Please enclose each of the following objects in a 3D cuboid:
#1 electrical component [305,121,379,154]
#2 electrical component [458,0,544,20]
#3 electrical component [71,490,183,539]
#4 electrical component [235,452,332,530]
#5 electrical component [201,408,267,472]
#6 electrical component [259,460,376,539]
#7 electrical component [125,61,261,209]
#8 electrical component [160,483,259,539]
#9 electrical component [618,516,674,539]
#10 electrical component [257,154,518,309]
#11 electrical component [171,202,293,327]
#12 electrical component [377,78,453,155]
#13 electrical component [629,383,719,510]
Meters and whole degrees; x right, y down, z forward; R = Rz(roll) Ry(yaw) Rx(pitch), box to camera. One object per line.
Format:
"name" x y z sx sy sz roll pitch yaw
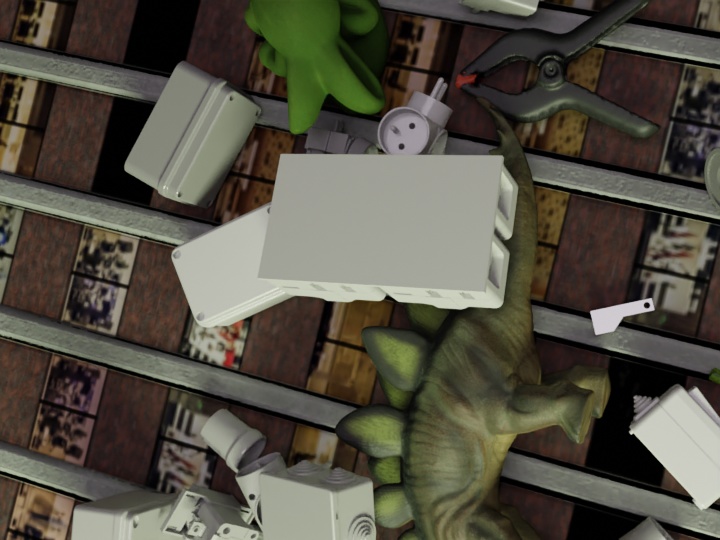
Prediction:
"electrical component" -0.017 -0.095 0.935 0.055 0.048 0.066 15 89 22
"electrical component" 0.132 -0.277 0.899 0.063 0.079 0.121 15 90 -7
"electrical component" -0.200 0.251 0.925 0.056 0.109 0.108 3 87 17
"electrical component" -0.055 0.192 0.922 0.079 0.044 0.077 -27 94 -9
"electrical component" -0.112 0.149 0.945 0.046 0.040 0.040 35 95 19
"electrical component" -0.032 0.204 0.854 0.100 0.048 0.099 1 97 46
"electrical component" -0.146 -0.117 0.952 0.057 0.078 0.113 30 94 17
"electrical component" -0.123 0.221 0.920 0.064 0.081 0.042 36 97 49
"electrical component" 0.227 0.250 0.849 0.077 0.044 0.079 -43 77 8
"electrical component" 0.024 -0.031 0.849 0.186 0.060 0.105 3 75 24
"electrical component" -0.099 -0.004 0.943 0.113 0.057 0.078 -24 81 11
"electrical component" 0.053 -0.123 0.902 0.044 0.077 0.079 28 93 14
"electrical component" 0.256 0.129 0.841 0.061 0.062 0.096 -43 77 8
